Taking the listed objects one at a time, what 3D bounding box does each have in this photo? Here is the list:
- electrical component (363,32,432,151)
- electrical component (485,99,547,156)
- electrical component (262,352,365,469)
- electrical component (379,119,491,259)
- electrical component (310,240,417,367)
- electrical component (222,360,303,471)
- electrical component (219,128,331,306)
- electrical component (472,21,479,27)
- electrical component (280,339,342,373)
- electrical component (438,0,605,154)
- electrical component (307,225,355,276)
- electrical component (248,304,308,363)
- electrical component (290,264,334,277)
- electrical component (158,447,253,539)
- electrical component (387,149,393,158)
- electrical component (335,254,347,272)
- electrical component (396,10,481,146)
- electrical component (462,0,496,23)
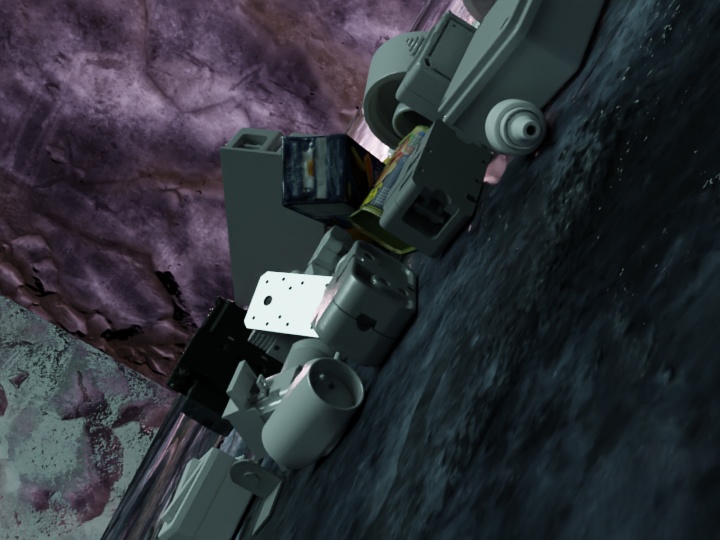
[{"bbox_3d":[0.054,-0.144,0.928,0.108,0.108,0.060,-51,17,49],"label":"electrical component"},{"bbox_3d":[0.099,-0.087,0.662,0.035,0.035,0.061,-58,9,6],"label":"electrical component"},{"bbox_3d":[-0.029,0.090,0.763,0.077,0.044,0.079,-53,9,39],"label":"electrical component"},{"bbox_3d":[0.053,-0.057,0.781,0.055,0.050,0.089,-53,9,40],"label":"electrical component"},{"bbox_3d":[0.003,0.026,0.773,0.059,0.054,0.095,-57,7,18],"label":"electrical component"},{"bbox_3d":[-0.063,0.107,0.821,0.064,0.081,0.042,-25,22,19],"label":"electrical component"},{"bbox_3d":[-0.078,-0.051,1.123,0.060,0.105,0.186,-62,-24,-54],"label":"electrical component"},{"bbox_3d":[0.115,-0.211,1.019,0.081,0.043,0.043,-55,8,25],"label":"electrical component"},{"bbox_3d":[-0.042,0.086,0.881,0.043,0.043,0.081,-54,9,35],"label":"electrical component"},{"bbox_3d":[0.114,-0.155,0.743,0.108,0.056,0.108,-49,12,55],"label":"electrical component"},{"bbox_3d":[-0.013,-0.009,1.020,0.048,0.055,0.066,-61,7,-17],"label":"electrical component"},{"bbox_3d":[-0.067,0.063,0.993,0.043,0.081,0.043,-58,7,12],"label":"electrical component"},{"bbox_3d":[-0.032,0.032,0.975,0.048,0.066,0.055,-52,29,25],"label":"electrical component"},{"bbox_3d":[-0.132,0.200,0.948,0.096,0.061,0.061,-63,8,-29],"label":"electrical component"},{"bbox_3d":[0.057,-0.125,1.064,0.062,0.043,0.043,-49,13,49],"label":"electrical component"},{"bbox_3d":[0.000,0.000,0.964,0.040,0.040,0.046,-57,2,15],"label":"electrical component"},{"bbox_3d":[0.073,-0.147,0.830,0.061,0.096,0.061,-63,7,-27],"label":"electrical component"},{"bbox_3d":[0.132,-0.255,0.949,0.080,0.080,0.051,-52,5,44],"label":"electrical component"}]
